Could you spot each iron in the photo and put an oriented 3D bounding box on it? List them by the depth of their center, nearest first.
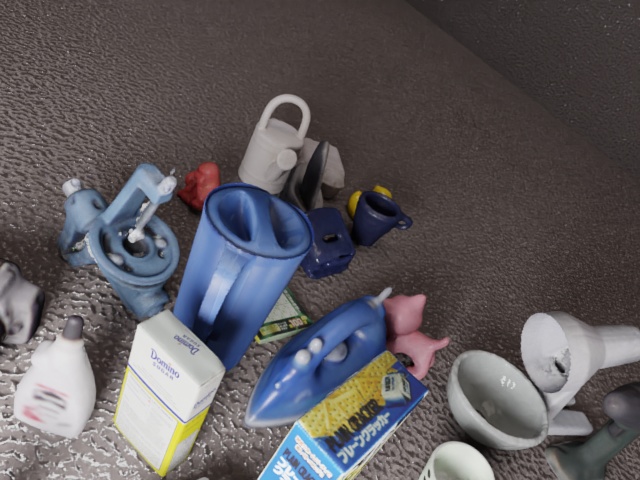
[{"bbox_3d":[0.009,0.150,0.778,0.118,0.141,0.259,41,36,18],"label":"iron"}]

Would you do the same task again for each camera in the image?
[{"bbox_3d":[-0.393,0.083,0.619,0.143,0.100,0.137,20,35,-12],"label":"camera"}]

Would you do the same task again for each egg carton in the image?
[{"bbox_3d":[-0.007,-0.158,1.230,0.107,0.069,0.150,12,37,-22],"label":"egg carton"}]

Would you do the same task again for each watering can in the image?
[{"bbox_3d":[-0.078,-0.188,1.107,0.101,0.194,0.172,-6,47,-39],"label":"watering can"}]

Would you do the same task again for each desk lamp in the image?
[{"bbox_3d":[0.396,0.208,0.911,0.204,0.213,0.117,10,38,-25],"label":"desk lamp"}]

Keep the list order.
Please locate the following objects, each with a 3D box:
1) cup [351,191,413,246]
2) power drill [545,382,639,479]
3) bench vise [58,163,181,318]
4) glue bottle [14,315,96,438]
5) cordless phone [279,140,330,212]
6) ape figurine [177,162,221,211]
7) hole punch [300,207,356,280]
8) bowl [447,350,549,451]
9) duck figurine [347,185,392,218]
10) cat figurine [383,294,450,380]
[{"bbox_3d":[0.113,-0.030,1.126,0.118,0.095,0.091,22,35,-9],"label":"cup"},{"bbox_3d":[0.436,0.284,0.846,0.230,0.208,0.075,2,42,-33],"label":"power drill"},{"bbox_3d":[-0.266,-0.025,0.742,0.207,0.219,0.121,30,34,2],"label":"bench vise"},{"bbox_3d":[-0.262,0.134,0.581,0.078,0.173,0.037,21,35,-10],"label":"glue bottle"},{"bbox_3d":[-0.012,-0.115,1.068,0.094,0.185,0.147,21,35,-10],"label":"cordless phone"},{"bbox_3d":[-0.201,-0.097,0.995,0.076,0.092,0.077,15,36,-19],"label":"ape figurine"},{"bbox_3d":[0.009,0.004,1.013,0.109,0.091,0.101,-14,52,-45],"label":"hole punch"},{"bbox_3d":[0.257,0.256,0.876,0.168,0.074,0.167,19,35,-14],"label":"bowl"},{"bbox_3d":[0.112,-0.075,1.191,0.104,0.086,0.078,43,37,21],"label":"duck figurine"},{"bbox_3d":[0.144,0.140,0.907,0.127,0.117,0.067,35,35,10],"label":"cat figurine"}]
